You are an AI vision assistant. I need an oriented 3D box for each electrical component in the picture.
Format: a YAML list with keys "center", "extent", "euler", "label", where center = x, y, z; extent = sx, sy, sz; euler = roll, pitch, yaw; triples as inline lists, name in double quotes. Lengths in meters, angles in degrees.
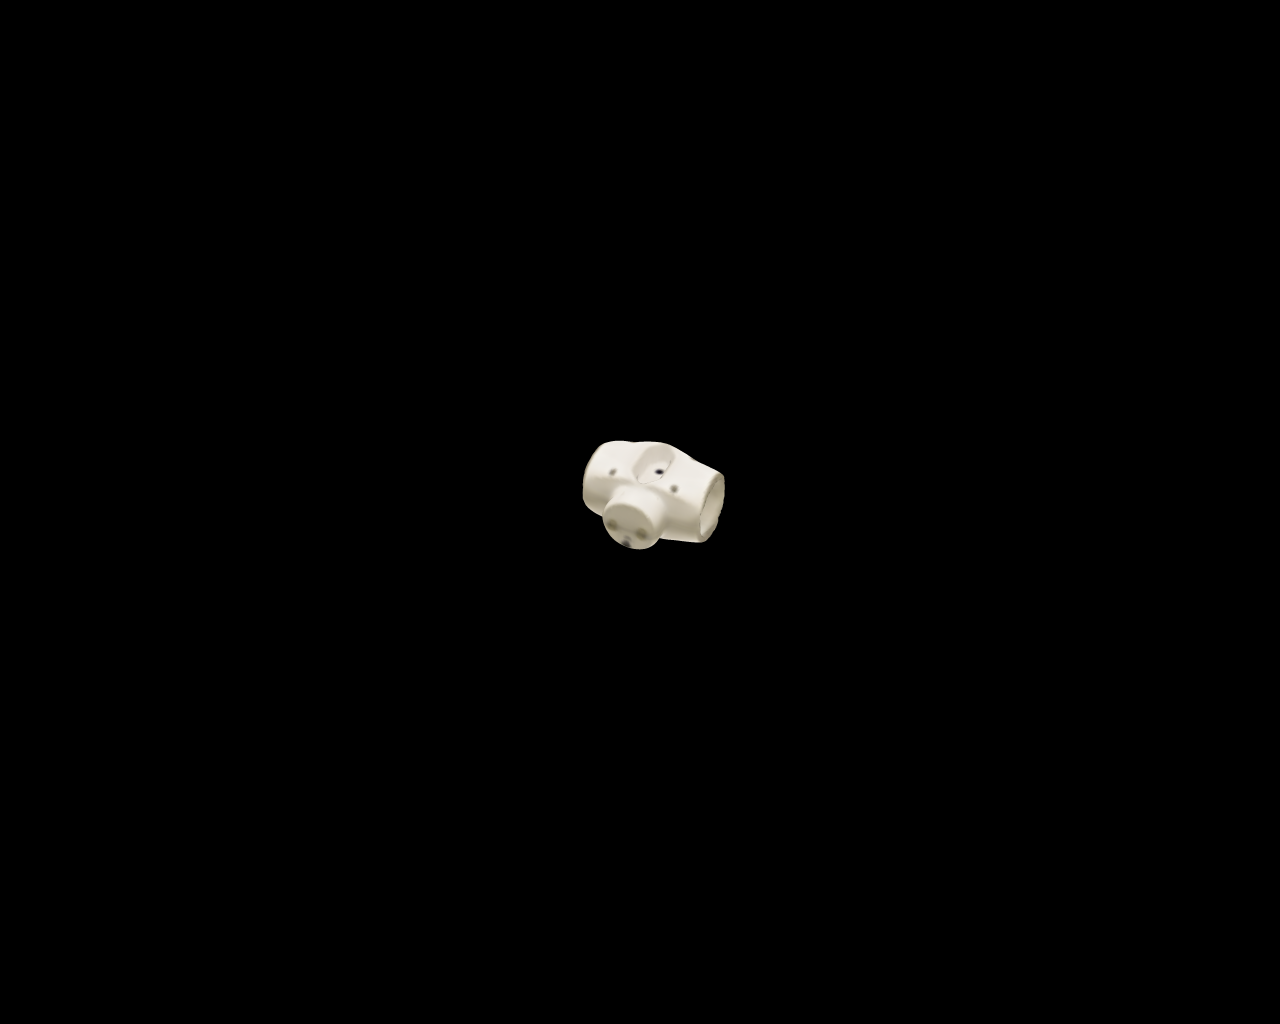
- center: [0.001, -0.003, 0.650]
  extent: [0.077, 0.043, 0.079]
  euler: [18, 44, 19]
  label: "electrical component"
